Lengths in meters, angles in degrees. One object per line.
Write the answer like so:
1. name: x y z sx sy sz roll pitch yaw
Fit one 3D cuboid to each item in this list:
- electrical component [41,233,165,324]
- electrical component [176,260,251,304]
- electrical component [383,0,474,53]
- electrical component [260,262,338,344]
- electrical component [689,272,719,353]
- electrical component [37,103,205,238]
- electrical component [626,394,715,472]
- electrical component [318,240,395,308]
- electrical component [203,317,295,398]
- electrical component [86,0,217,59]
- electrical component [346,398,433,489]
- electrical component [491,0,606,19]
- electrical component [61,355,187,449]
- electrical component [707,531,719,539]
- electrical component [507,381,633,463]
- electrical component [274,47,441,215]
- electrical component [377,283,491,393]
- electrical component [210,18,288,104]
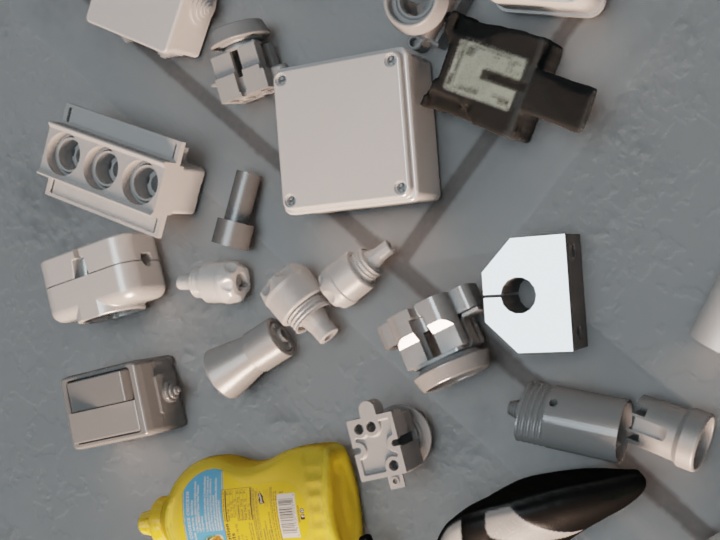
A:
1. electrical component: -0.214 0.010 0.900 0.095 0.054 0.059 -17 84 26
2. electrical component: -0.120 0.010 0.864 0.061 0.035 0.035 -1 91 29
3. electrical component: 0.047 -0.188 0.763 0.048 0.055 0.066 36 107 21
4. electrical component: -0.043 0.028 0.821 0.043 0.043 0.062 -47 73 20
5. electrical component: 0.245 0.014 0.677 0.043 0.043 0.081 29 103 23
6. electrical component: -0.194 -0.082 0.882 0.121 0.063 0.078 21 100 25
7. electrical component: 0.203 0.105 0.704 0.046 0.040 0.040 19 100 31
8. electrical component: 0.000 0.000 0.804 0.061 0.035 0.035 -38 75 20
9. electrical component: -0.085 0.066 0.845 0.065 0.044 0.044 -33 77 19
10. electrical component: -0.162 -0.226 0.870 0.100 0.048 0.099 26 102 24
11. electrical component: 0.024 0.124 0.783 0.048 0.055 0.066 -17 84 26
12. electrical component: 0.130 -0.230 0.719 0.078 0.057 0.113 11 96 26
13. electrical component: -0.193 0.108 0.888 0.096 0.061 0.061 -15 85 26
14. electrical component: 0.252 0.176 0.678 0.081 0.043 0.043 -41 74 22
15. electrical component: 0.140 0.101 0.732 0.081 0.043 0.043 9 96 26
16. electrical component: -0.002 -0.099 0.790 0.109 0.056 0.108 -5 89 27
17. electrical component: 0.058 0.051 0.764 0.078 0.058 0.057 -28 76 24
18. electrical component: -0.089 -0.163 0.838 0.066 0.048 0.055 -15 92 26
